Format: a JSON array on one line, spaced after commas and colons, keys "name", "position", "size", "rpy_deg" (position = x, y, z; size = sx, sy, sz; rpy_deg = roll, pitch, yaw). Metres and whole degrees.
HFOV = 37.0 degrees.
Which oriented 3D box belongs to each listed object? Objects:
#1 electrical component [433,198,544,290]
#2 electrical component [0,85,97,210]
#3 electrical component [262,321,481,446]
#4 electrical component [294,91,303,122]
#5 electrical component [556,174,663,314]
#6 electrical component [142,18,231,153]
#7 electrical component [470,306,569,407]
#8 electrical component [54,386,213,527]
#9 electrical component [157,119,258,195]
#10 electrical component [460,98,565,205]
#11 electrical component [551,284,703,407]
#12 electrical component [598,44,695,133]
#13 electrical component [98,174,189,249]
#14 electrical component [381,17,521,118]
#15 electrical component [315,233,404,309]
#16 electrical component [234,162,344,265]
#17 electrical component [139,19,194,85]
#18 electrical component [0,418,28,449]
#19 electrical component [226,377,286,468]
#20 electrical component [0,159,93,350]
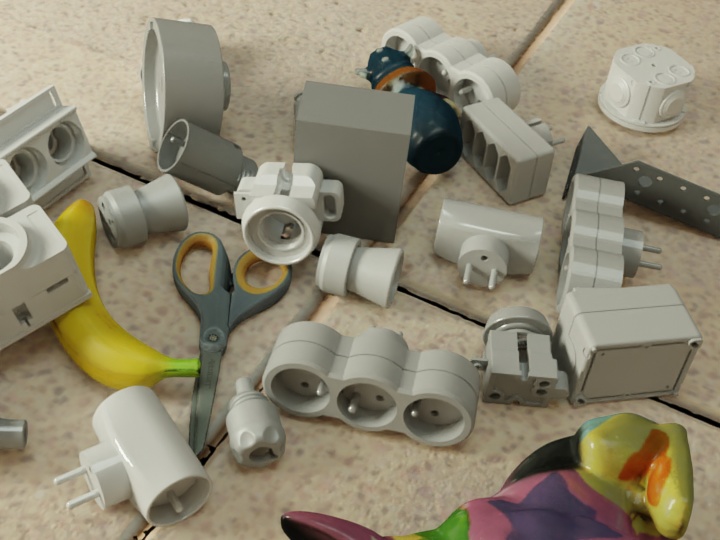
[{"name": "electrical component", "position": [0.094, -0.014, 0.807], "size": [0.077, 0.044, 0.079], "rpy_deg": [12, 44, 5]}, {"name": "electrical component", "position": [-0.268, -0.076, 0.809], "size": [0.063, 0.078, 0.121], "rpy_deg": [8, 39, 33]}, {"name": "electrical component", "position": [0.011, 0.063, 0.709], "size": [0.138, 0.052, 0.073], "rpy_deg": [12, 40, 5]}, {"name": "electrical component", "position": [-0.036, -0.125, 0.909], "size": [0.040, 0.040, 0.078], "rpy_deg": [-14, 47, -21]}, {"name": "electrical component", "position": [0.192, -0.015, 0.815], "size": [0.074, 0.052, 0.138], "rpy_deg": [11, 44, 4]}, {"name": "electrical component", "position": [-0.139, -0.150, 0.877], "size": [0.060, 0.108, 0.108], "rpy_deg": [-3, 44, -20]}, {"name": "electrical component", "position": [0.108, 0.059, 0.733], "size": [0.066, 0.048, 0.055], "rpy_deg": [5, 51, -1]}, {"name": "electrical component", "position": [-0.141, 0.117, 0.640], "size": [0.079, 0.043, 0.077], "rpy_deg": [-21, 51, -27]}, {"name": "electrical component", "position": [-0.112, -0.082, 0.841], "size": [0.081, 0.043, 0.043], "rpy_deg": [23, 32, -36]}, {"name": "electrical component", "position": [0.137, -0.106, 0.906], "size": [0.076, 0.047, 0.083], "rpy_deg": [-19, 48, -23]}, {"name": "electrical component", "position": [0.186, 0.048, 0.741], "size": [0.096, 0.061, 0.061], "rpy_deg": [-4, 45, -11]}, {"name": "electrical component", "position": [0.262, -0.166, 0.983], "size": [0.080, 0.051, 0.080], "rpy_deg": [4, 44, -4]}, {"name": "electrical component", "position": [-0.162, -0.043, 0.804], "size": [0.055, 0.045, 0.045], "rpy_deg": [-19, 49, -25]}, {"name": "electrical component", "position": [0.093, -0.188, 0.983], "size": [0.074, 0.052, 0.138], "rpy_deg": [-31, 55, -33]}, {"name": "electrical component", "position": [0.000, 0.000, 0.780], "size": [0.055, 0.045, 0.045], "rpy_deg": [14, 44, 8]}, {"name": "electrical component", "position": [-0.054, -0.041, 0.785], "size": [0.078, 0.058, 0.057], "rpy_deg": [3, 38, 7]}, {"name": "electrical component", "position": [-0.167, -0.193, 0.961], "size": [0.043, 0.043, 0.081], "rpy_deg": [8, 44, 0]}, {"name": "electrical component", "position": [-0.233, 0.098, 0.647], "size": [0.062, 0.043, 0.043], "rpy_deg": [2, 44, -8]}, {"name": "electrical component", "position": [-0.068, 0.093, 0.681], "size": [0.035, 0.035, 0.061], "rpy_deg": [-7, 43, -14]}, {"name": "electrical component", "position": [-0.284, 0.014, 0.687], "size": [0.186, 0.060, 0.105], "rpy_deg": [-32, 55, -18]}]
